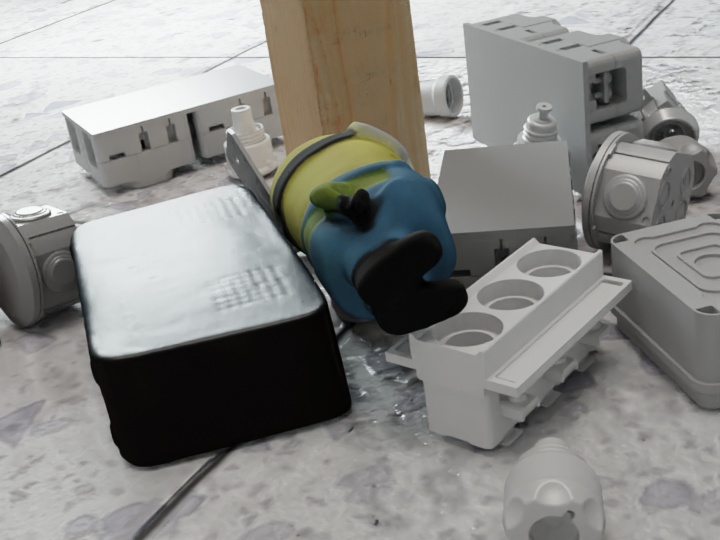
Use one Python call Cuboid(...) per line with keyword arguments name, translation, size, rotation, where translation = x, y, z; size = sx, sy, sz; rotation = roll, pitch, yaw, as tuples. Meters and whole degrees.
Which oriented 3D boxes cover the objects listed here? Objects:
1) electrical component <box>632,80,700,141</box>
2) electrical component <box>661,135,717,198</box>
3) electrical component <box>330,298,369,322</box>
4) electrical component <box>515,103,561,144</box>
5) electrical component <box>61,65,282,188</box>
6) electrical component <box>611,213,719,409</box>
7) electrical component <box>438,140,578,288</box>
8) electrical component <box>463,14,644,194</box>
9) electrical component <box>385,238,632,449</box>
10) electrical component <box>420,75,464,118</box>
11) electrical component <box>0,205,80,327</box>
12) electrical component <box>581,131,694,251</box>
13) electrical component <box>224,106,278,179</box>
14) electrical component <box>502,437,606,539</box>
Cuboid(name="electrical component", translation=(0.243, -0.115, 0.860), size=(0.048, 0.066, 0.055), rotation=(-36, 25, 24))
Cuboid(name="electrical component", translation=(0.236, -0.080, 0.801), size=(0.043, 0.043, 0.062), rotation=(-9, 24, -1))
Cuboid(name="electrical component", translation=(0.000, 0.000, 0.693), size=(0.045, 0.055, 0.045), rotation=(-7, 25, 3))
Cuboid(name="electrical component", translation=(0.136, -0.091, 0.822), size=(0.040, 0.078, 0.040), rotation=(1, 37, -1))
Cuboid(name="electrical component", translation=(-0.175, -0.137, 1.032), size=(0.186, 0.060, 0.105), rotation=(-20, 28, -23))
Cuboid(name="electrical component", translation=(0.193, 0.020, 0.588), size=(0.078, 0.057, 0.113), rotation=(-13, 26, -9))
Cuboid(name="electrical component", translation=(0.097, -0.029, 0.715), size=(0.089, 0.061, 0.150), rotation=(-4, 26, 11))
Cuboid(name="electrical component", translation=(0.159, -0.143, 0.885), size=(0.060, 0.105, 0.186), rotation=(-17, 26, -17))
Cuboid(name="electrical component", translation=(0.083, 0.038, 0.577), size=(0.079, 0.063, 0.121), rotation=(12, 32, 37))
Cuboid(name="electrical component", translation=(0.072, -0.167, 1.043), size=(0.046, 0.040, 0.040), rotation=(1, 26, 34))
Cuboid(name="electrical component", translation=(-0.228, -0.005, 0.749), size=(0.051, 0.080, 0.080), rotation=(-22, 28, -37))
Cuboid(name="electrical component", translation=(0.183, -0.049, 0.711), size=(0.051, 0.080, 0.080), rotation=(16, 35, 33))
Cuboid(name="electrical component", translation=(-0.101, -0.114, 0.958), size=(0.048, 0.062, 0.048), rotation=(-7, 25, 3))
Cuboid(name="electrical component", translation=(0.085, 0.098, 0.474), size=(0.043, 0.043, 0.062), rotation=(-4, 24, 11))
